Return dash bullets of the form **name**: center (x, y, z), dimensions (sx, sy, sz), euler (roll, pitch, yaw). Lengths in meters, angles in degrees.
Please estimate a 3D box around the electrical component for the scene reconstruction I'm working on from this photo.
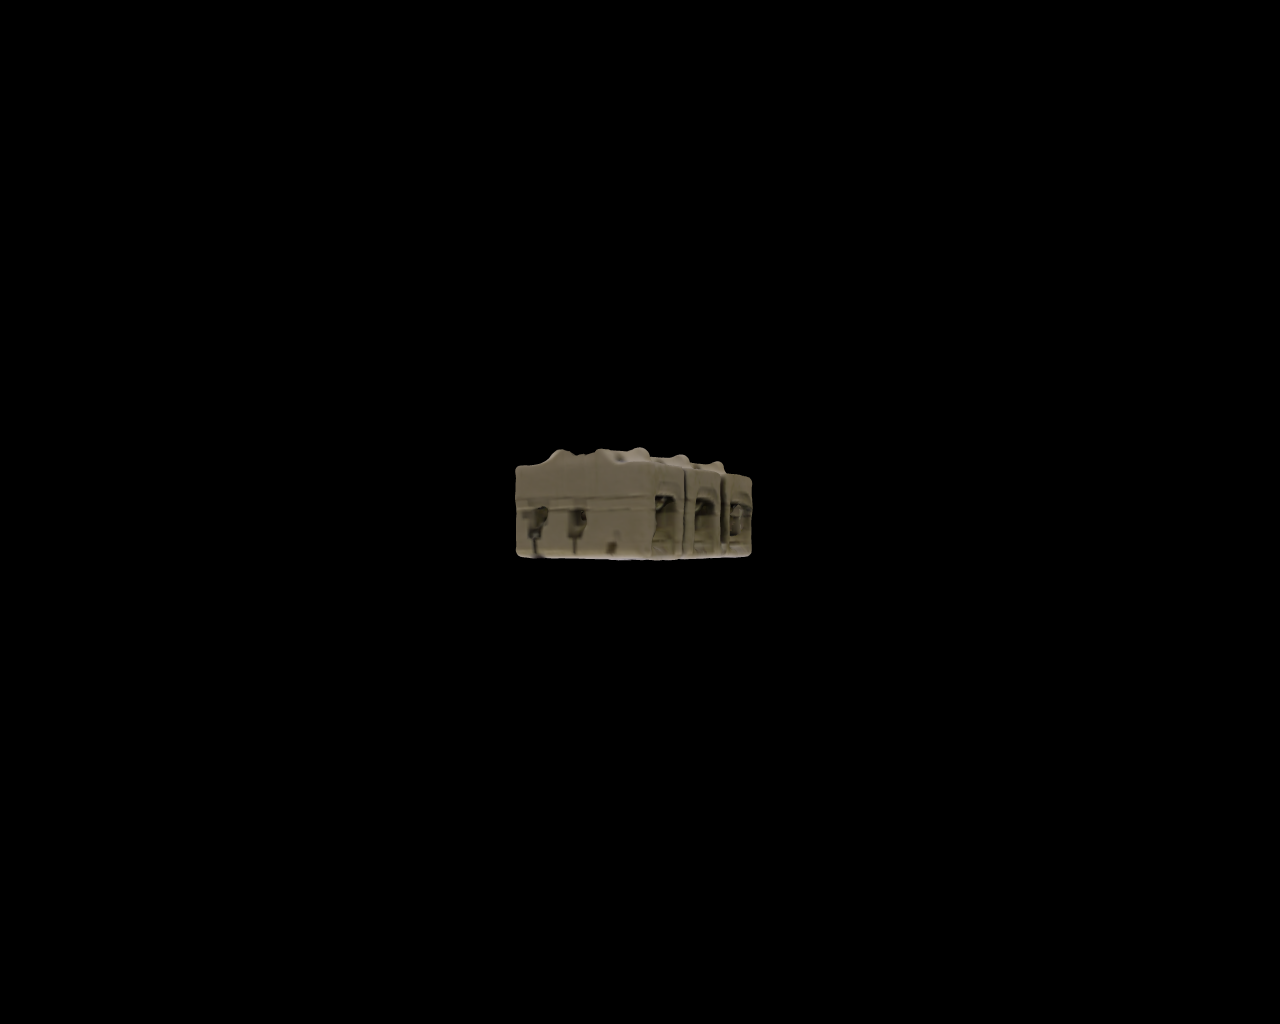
- **electrical component**: center (0.001, -0.003, 0.650), dimensions (0.089, 0.061, 0.150), euler (-1, -2, 28)
